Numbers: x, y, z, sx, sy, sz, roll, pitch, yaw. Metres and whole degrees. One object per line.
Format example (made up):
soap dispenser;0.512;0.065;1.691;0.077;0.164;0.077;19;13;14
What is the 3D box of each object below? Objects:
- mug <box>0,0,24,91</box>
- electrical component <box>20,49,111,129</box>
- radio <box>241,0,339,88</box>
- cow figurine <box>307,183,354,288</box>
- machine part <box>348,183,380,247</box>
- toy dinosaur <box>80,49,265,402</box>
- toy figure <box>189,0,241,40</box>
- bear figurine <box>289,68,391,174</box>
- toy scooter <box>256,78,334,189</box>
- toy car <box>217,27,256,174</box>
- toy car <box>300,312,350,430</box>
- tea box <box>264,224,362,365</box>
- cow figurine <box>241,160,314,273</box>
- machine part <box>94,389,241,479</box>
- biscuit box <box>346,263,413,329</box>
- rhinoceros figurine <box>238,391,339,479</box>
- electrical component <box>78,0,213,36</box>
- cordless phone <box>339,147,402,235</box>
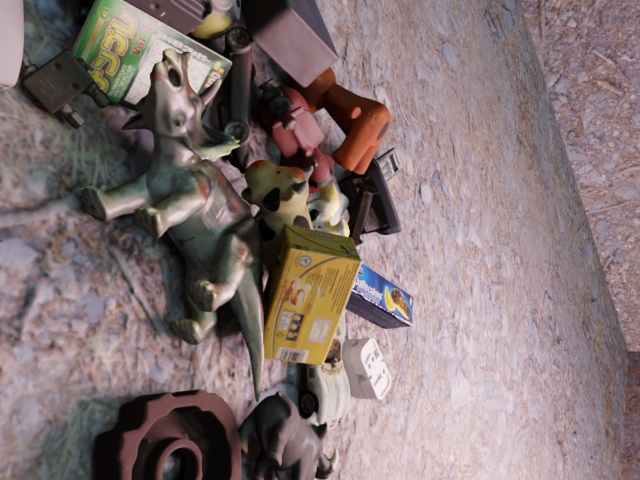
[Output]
mug;-0.318;-0.190;0.479;0.109;0.081;0.107;-18;104;-57
electrical component;-0.269;-0.165;0.557;0.063;0.021;0.094;-44;118;-12
radio;-0.054;-0.340;0.799;0.131;0.073;0.230;34;31;-44
cow figurine;-0.002;-0.003;0.837;0.068;0.098;0.167;61;20;-75
machine part;0.061;-0.029;0.913;0.084;0.039;0.138;22;87;-66
toy dinosaur;-0.132;-0.014;0.644;0.192;0.131;0.404;-50;127;-42
toy figure;-0.159;-0.362;0.731;0.082;0.089;0.180;-10;79;-37
bear figurine;0.014;-0.212;0.887;0.132;0.196;0.120;-59;170;10
toy scooter;-0.044;-0.165;0.763;0.184;0.075;0.135;60;5;24
toy car;-0.115;-0.192;0.743;0.053;0.089;0.202;2;77;-6
toy car;0.007;0.183;0.813;0.073;0.056;0.201;9;73;-51
tea box;-0.021;0.073;0.699;0.098;0.169;0.068;13;24;-17
cow figurine;-0.046;-0.019;0.735;0.194;0.127;0.085;63;19;-20
machine part;-0.161;0.248;0.580;0.179;0.056;0.179;20;64;-49
biscuit box;0.089;0.098;0.937;0.202;0.063;0.059;33;55;-44
rhinoceros figurine;-0.038;0.269;0.703;0.112;0.073;0.190;-64;143;-37
electrical component;-0.208;-0.274;0.609;0.134;0.115;0.058;16;56;-50
cordless phone;0.125;-0.097;1.025;0.184;0.089;0.146;-40;112;-54
